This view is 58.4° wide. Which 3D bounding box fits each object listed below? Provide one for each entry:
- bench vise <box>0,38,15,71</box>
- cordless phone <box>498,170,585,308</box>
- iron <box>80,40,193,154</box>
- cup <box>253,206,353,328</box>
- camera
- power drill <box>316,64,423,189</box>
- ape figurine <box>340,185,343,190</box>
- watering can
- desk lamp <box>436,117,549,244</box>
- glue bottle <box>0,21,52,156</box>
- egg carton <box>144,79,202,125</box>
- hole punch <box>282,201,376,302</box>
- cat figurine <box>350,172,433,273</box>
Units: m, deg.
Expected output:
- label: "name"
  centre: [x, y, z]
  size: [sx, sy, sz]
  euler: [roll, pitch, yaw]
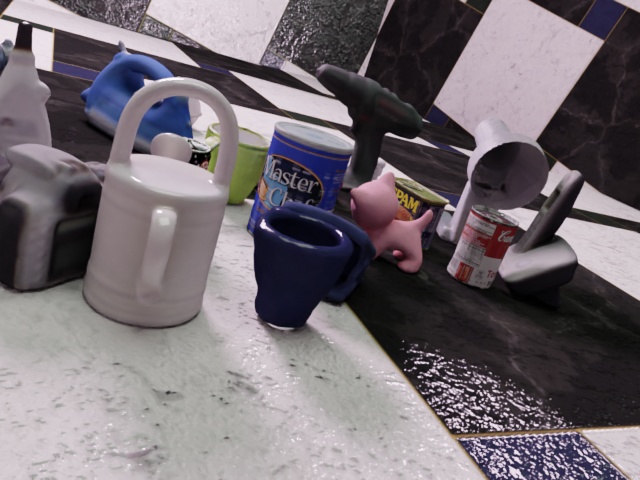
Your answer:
- label: "bench vise"
  centre: [-0.533, -0.303, 0.787]
  size: [0.121, 0.220, 0.208]
  euler: [26, 21, 22]
- label: "cordless phone"
  centre: [0.334, -0.010, 0.833]
  size: [0.094, 0.185, 0.147]
  euler: [19, 19, 1]
- label: "iron"
  centre: [-0.274, -0.226, 0.933]
  size: [0.257, 0.141, 0.119]
  euler: [30, 22, 30]
- label: "cup"
  centre: [-0.031, 0.026, 0.538]
  size: [0.092, 0.095, 0.117]
  euler: [7, 22, -31]
- label: "camera"
  centre: [-0.247, -0.039, 0.506]
  size: [0.136, 0.101, 0.143]
  euler: [24, 20, 15]
- label: "power drill"
  centre: [0.073, -0.200, 1.078]
  size: [0.230, 0.208, 0.075]
  euler: [10, 21, -23]
- label: "ape figurine"
  centre: [0.006, -0.122, 0.979]
  size: [0.076, 0.092, 0.077]
  euler: [7, 22, -29]
- label: "watering can"
  centre: [-0.130, -0.039, 0.474]
  size: [0.101, 0.194, 0.172]
  euler: [2, 25, -39]
- label: "desk lamp"
  centre: [0.275, -0.093, 0.962]
  size: [0.118, 0.213, 0.203]
  euler: [16, 19, -8]
- label: "glue bottle"
  centre: [-0.326, -0.146, 0.618]
  size: [0.078, 0.173, 0.037]
  euler: [2, 25, -39]
- label: "egg carton"
  centre: [-0.312, -0.268, 1.124]
  size: [0.151, 0.069, 0.107]
  euler: [-3, 28, -47]
- label: "hole punch"
  centre: [0.006, 0.002, 0.641]
  size: [0.108, 0.091, 0.101]
  euler: [23, 20, 14]
- label: "cat figurine"
  centre: [0.090, -0.030, 0.765]
  size: [0.128, 0.118, 0.067]
  euler: [14, 19, -11]
